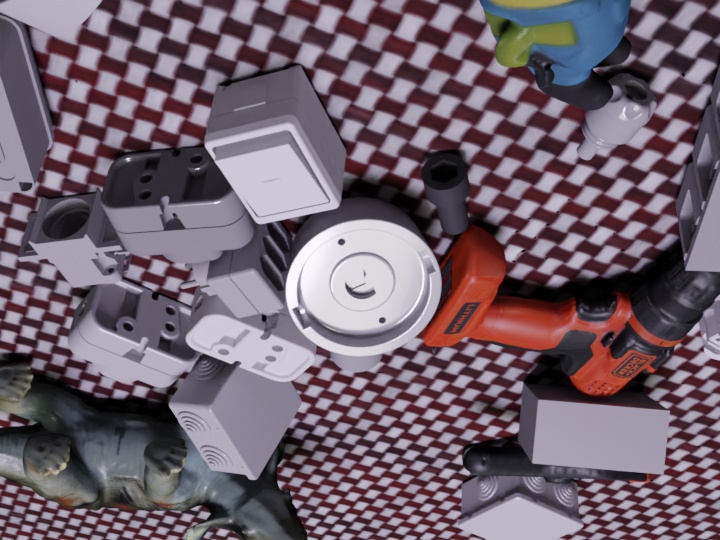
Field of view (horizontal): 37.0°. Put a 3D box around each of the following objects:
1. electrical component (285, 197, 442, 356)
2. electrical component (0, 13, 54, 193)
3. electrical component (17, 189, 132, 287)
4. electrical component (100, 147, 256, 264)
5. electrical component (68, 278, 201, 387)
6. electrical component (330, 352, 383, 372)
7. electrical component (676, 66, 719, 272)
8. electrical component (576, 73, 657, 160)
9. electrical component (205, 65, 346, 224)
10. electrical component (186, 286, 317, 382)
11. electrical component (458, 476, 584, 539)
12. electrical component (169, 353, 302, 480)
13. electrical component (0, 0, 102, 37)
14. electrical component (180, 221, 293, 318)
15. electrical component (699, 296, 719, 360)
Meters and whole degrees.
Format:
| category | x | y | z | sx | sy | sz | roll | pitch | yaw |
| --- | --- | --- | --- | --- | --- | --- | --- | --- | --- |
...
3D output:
| category | x | y | z | sx | sy | sz | roll | pitch | yaw |
| --- | --- | --- | --- | --- | --- | --- | --- | --- | --- |
| electrical component | 0.000 | 0.000 | 0.764 | 0.108 | 0.060 | 0.108 | -2 | 118 | -5 |
| electrical component | -0.242 | -0.108 | 0.669 | 0.078 | 0.057 | 0.113 | 4 | 141 | 1 |
| electrical component | -0.203 | -0.020 | 0.786 | 0.081 | 0.042 | 0.063 | -5 | 142 | 14 |
| electrical component | -0.121 | -0.044 | 0.738 | 0.095 | 0.053 | 0.059 | -4 | 141 | 11 |
| electrical component | -0.182 | 0.053 | 0.865 | 0.095 | 0.053 | 0.059 | 25 | 137 | -24 |
| electrical component | -0.002 | 0.039 | 0.838 | 0.043 | 0.043 | 0.081 | 4 | 141 | 2 |
| electrical component | 0.257 | -0.068 | 0.661 | 0.089 | 0.061 | 0.150 | 2 | 141 | 3 |
| electrical component | 0.154 | -0.091 | 0.666 | 0.035 | 0.035 | 0.061 | 16 | 142 | -14 |
| electrical component | -0.050 | -0.071 | 0.690 | 0.062 | 0.061 | 0.096 | -11 | 139 | 19 |
| electrical component | -0.081 | 0.038 | 0.832 | 0.095 | 0.059 | 0.054 | 24 | 138 | -23 |
| electrical component | 0.157 | 0.230 | 1.054 | 0.100 | 0.048 | 0.100 | 27 | 136 | -26 |
| electrical component | -0.102 | 0.109 | 0.881 | 0.048 | 0.099 | 0.099 | 0 | 131 | 32 |
| electrical component | -0.158 | -0.172 | 0.550 | 0.064 | 0.099 | 0.099 | 28 | 136 | -36 |
| electrical component | -0.095 | -0.003 | 0.776 | 0.077 | 0.065 | 0.047 | -13 | 138 | 20 |
| electrical component | 0.273 | 0.039 | 0.806 | 0.040 | 0.046 | 0.040 | 3 | 141 | 3 |
